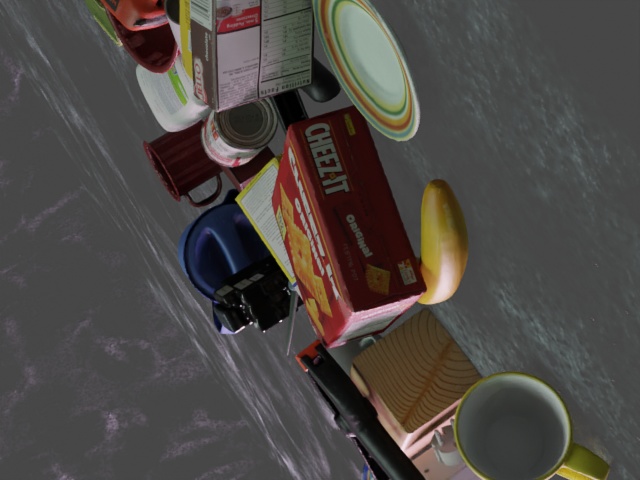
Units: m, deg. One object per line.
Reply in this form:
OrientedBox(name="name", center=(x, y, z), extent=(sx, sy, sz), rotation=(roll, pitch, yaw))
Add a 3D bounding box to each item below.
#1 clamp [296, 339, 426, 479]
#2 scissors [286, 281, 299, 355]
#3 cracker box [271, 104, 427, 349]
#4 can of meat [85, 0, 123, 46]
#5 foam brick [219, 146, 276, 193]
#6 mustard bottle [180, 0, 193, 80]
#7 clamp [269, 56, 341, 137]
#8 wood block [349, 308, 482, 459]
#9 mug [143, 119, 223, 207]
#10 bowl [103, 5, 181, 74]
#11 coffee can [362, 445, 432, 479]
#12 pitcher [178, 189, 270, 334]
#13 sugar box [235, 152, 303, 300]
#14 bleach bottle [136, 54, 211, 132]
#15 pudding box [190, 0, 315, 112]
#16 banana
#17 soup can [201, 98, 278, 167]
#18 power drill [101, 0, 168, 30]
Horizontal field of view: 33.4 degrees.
OrientedBox(name="clamp", center=(0.035, 0.172, 1.010), extent=(0.171, 0.039, 0.120), rotation=(56, 162, 4))
OrientedBox(name="scissors", center=(-0.032, 0.028, 1.199), extent=(0.096, 0.016, 0.202), rotation=(-118, 33, -40))
OrientedBox(name="cracker box", center=(0.016, -0.002, 0.933), extent=(0.214, 0.072, 0.164), rotation=(112, 139, -75))
OrientedBox(name="can of meat", center=(-0.212, -0.272, 1.188), extent=(0.102, 0.084, 0.057), rotation=(49, 164, 35))
OrientedBox(name="foam brick", center=(-0.087, -0.095, 1.203), extent=(0.078, 0.051, 0.053), rotation=(53, 172, 18))
OrientedBox(name="mustard bottle", center=(-0.076, -0.214, 0.831), extent=(0.096, 0.058, 0.192), rotation=(38, 138, 44))
OrientedBox(name="clamp", center=(-0.047, -0.175, 0.919), extent=(0.210, 0.036, 0.165), rotation=(60, 166, 2))
OrientedBox(name="wood block", center=(0.087, 0.158, 1.070), extent=(0.090, 0.090, 0.206), rotation=(53, 165, 17))
OrientedBox(name="mug", center=(-0.172, -0.100, 1.429), extent=(0.117, 0.081, 0.093), rotation=(62, 166, -14))
OrientedBox(name="bowl", center=(-0.165, -0.254, 1.078), extent=(0.162, 0.055, 0.162), rotation=(39, 143, 37))
OrientedBox(name="coffee can", center=(0.106, 0.272, 1.225), extent=(0.103, 0.102, 0.140), rotation=(55, 167, 11))
OrientedBox(name="pitcher", center=(-0.133, 0.028, 1.463), extent=(0.145, 0.149, 0.243), rotation=(46, 171, -8))
OrientedBox(name="sugar box", center=(-0.007, 0.001, 1.093), extent=(0.176, 0.048, 0.093), rotation=(55, 140, 6))
OrientedBox(name="bleach bottle", center=(-0.141, -0.178, 1.196), extent=(0.102, 0.068, 0.251), rotation=(62, 164, -13))
OrientedBox(name="pudding box", center=(-0.049, -0.159, 0.789), extent=(0.039, 0.089, 0.113), rotation=(40, 139, 40))
OrientedBox(name="banana", center=(0.089, 0.013, 0.858), extent=(0.070, 0.037, 0.198), rotation=(54, 166, 10))
OrientedBox(name="soup can", center=(-0.085, -0.117, 1.117), extent=(0.068, 0.068, 0.102), rotation=(59, 166, -2))
OrientedBox(name="power drill", center=(-0.171, -0.296, 0.942), extent=(0.185, 0.057, 0.188), rotation=(49, 146, 29))
